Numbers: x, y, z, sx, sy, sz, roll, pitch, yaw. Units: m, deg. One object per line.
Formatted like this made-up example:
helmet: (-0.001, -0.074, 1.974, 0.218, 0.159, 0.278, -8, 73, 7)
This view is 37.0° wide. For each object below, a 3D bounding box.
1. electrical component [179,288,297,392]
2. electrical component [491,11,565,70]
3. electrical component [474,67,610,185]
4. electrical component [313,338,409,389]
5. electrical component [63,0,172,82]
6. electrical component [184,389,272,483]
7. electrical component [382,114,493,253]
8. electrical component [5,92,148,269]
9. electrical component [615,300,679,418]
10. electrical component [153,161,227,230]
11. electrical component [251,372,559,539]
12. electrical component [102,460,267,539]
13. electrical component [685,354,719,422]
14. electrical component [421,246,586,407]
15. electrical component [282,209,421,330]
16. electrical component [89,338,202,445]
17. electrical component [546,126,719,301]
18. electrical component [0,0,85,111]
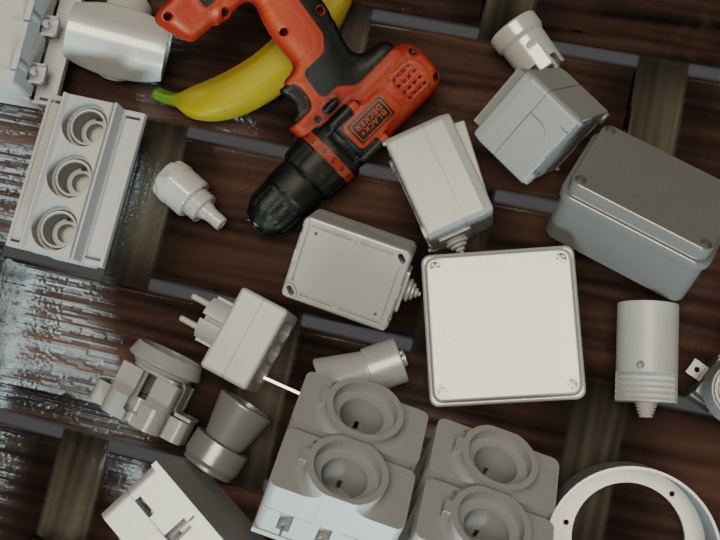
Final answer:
electrical component: (-0.098, 0.045, 0.805, 0.077, 0.047, 0.065, 27, 84, 10)
electrical component: (0.129, -0.167, 0.820, 0.040, 0.040, 0.046, -35, 84, 0)
electrical component: (0.133, -0.110, 0.786, 0.061, 0.096, 0.061, 46, 118, 11)
electrical component: (0.003, 0.076, 0.792, 0.065, 0.044, 0.044, -20, 79, -2)
electrical component: (-0.188, -0.194, 0.855, 0.077, 0.044, 0.079, 13, 57, -9)
electrical component: (-0.098, 0.122, 0.793, 0.045, 0.045, 0.055, 32, 85, 11)
electrical component: (0.065, -0.059, 0.796, 0.061, 0.061, 0.096, -24, 78, 2)
electrical component: (-0.214, -0.066, 0.829, 0.079, 0.063, 0.121, 13, 82, 8)
electrical component: (0.205, 0.065, 0.768, 0.043, 0.043, 0.081, 3, 80, 7)
electrical component: (-0.129, -0.055, 0.832, 0.061, 0.035, 0.035, 41, 87, 9)
electrical component: (0.035, 0.147, 0.721, 0.186, 0.060, 0.105, 20, 40, -1)
electrical component: (-0.088, 0.221, 0.743, 0.060, 0.105, 0.186, -43, 78, -2)
electrical component: (0.261, 0.085, 0.752, 0.066, 0.055, 0.048, 36, 86, 11)
electrical component: (0.102, 0.043, 0.777, 0.109, 0.056, 0.108, -4, 80, 6)
electrical component: (0.000, 0.000, 0.791, 0.096, 0.061, 0.061, 19, 103, 4)
electrical component: (-0.153, 0.087, 0.799, 0.078, 0.058, 0.057, 26, 87, 10)
electrical component: (0.201, -0.042, 0.765, 0.113, 0.057, 0.078, 29, 54, 11)
electrical component: (-0.270, -0.198, 0.858, 0.079, 0.063, 0.121, 11, 82, 8)
